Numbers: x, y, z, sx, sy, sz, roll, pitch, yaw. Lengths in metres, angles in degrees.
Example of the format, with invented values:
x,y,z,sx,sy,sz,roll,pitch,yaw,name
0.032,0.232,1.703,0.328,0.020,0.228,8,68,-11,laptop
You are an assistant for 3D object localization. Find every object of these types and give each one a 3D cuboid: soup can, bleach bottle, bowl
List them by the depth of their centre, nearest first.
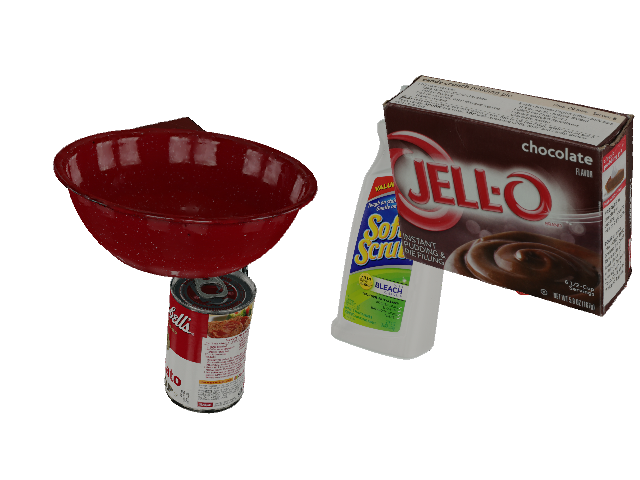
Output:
x,y,z,sx,sy,sz,roll,pitch,yaw,name
-0.085,-0.020,0.665,0.162,0.055,0.162,7,22,-3,bowl
-0.090,0.079,0.861,0.068,0.102,0.068,6,30,-4,soup can
0.071,-0.020,1.004,0.103,0.251,0.067,15,20,32,bleach bottle

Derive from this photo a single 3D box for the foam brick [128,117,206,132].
x,y,z,sx,sy,sz,roll,pitch,yaw,name
-0.154,-0.083,1.053,0.078,0.053,0.051,-17,31,-21,foam brick

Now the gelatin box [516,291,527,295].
x,y,z,sx,sy,sz,roll,pitch,yaw,name
0.178,0.013,0.814,0.089,0.030,0.073,-3,18,-10,gelatin box

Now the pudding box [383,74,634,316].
x,y,z,sx,sy,sz,roll,pitch,yaw,name
0.088,-0.023,0.499,0.114,0.090,0.039,15,43,33,pudding box

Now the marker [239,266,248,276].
x,y,z,sx,sy,sz,roll,pitch,yaw,name
-0.091,0.035,1.205,0.020,0.121,0.020,0,32,0,marker
